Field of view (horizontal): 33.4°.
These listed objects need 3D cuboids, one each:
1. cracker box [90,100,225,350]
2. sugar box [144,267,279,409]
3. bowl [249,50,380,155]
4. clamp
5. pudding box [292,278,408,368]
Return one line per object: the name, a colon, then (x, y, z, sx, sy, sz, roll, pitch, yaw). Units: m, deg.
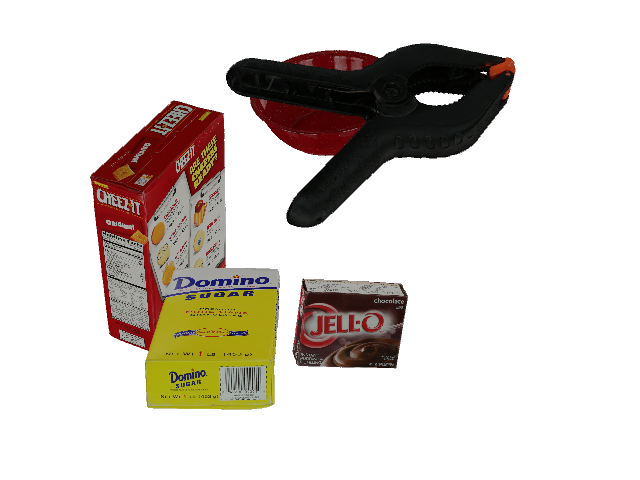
cracker box: (-0.166, -0.015, 1.132, 0.072, 0.214, 0.164, 16, 40, 17)
sugar box: (-0.080, 0.071, 0.840, 0.093, 0.048, 0.176, 1, 23, -2)
bowl: (0.008, -0.138, 1.133, 0.162, 0.055, 0.162, -4, 40, 3)
clamp: (0.038, -0.067, 0.623, 0.171, 0.120, 0.039, -10, -26, -7)
pudding box: (0.031, 0.089, 1.143, 0.113, 0.090, 0.039, 2, 26, -11)
